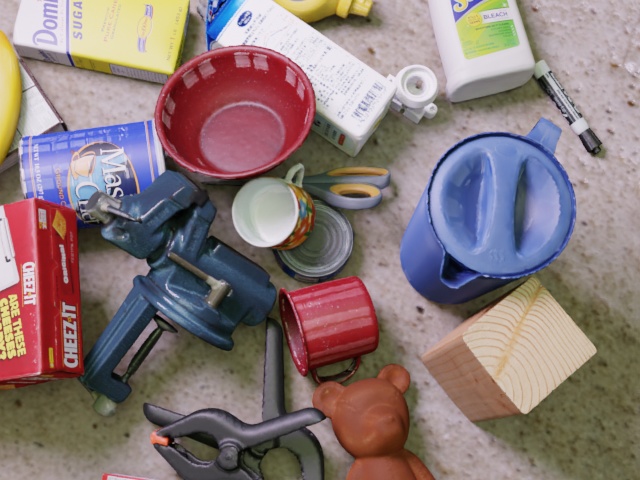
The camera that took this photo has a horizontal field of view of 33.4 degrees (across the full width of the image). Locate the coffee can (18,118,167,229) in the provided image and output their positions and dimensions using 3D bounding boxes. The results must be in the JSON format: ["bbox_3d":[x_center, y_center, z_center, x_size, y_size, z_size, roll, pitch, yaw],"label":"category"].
[{"bbox_3d":[-0.226,-0.064,1.090,0.140,0.103,0.103,-8,79,-6],"label":"coffee can"}]

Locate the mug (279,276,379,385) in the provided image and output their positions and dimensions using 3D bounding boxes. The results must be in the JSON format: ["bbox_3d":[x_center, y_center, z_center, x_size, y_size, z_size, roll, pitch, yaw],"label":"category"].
[{"bbox_3d":[0.012,0.095,1.090,0.081,0.093,0.117,-14,111,-13],"label":"mug"}]

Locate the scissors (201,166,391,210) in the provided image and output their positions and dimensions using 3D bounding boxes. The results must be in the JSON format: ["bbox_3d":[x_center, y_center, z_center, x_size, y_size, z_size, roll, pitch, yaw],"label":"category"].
[{"bbox_3d":[-0.021,-0.052,1.121,0.201,0.096,0.016,-6,117,-8],"label":"scissors"}]

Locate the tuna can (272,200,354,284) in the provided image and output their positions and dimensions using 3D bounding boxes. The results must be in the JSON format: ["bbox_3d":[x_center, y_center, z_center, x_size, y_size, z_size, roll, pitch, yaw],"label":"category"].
[{"bbox_3d":[-0.007,0.001,1.129,0.086,0.034,0.086,1,78,-5],"label":"tuna can"}]

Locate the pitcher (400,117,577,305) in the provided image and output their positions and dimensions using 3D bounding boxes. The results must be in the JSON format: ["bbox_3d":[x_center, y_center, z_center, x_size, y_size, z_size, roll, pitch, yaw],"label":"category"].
[{"bbox_3d":[0.155,-0.016,1.038,0.149,0.243,0.145,-11,79,-7],"label":"pitcher"}]

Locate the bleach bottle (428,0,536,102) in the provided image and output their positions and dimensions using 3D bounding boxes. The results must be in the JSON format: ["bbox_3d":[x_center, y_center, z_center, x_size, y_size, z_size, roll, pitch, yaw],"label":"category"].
[{"bbox_3d":[0.157,-0.286,1.190,0.102,0.068,0.251,-14,77,-7],"label":"bleach bottle"}]

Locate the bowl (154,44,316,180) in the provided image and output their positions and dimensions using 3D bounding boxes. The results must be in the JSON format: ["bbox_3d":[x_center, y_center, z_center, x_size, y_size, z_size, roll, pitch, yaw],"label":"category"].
[{"bbox_3d":[-0.082,-0.117,1.073,0.162,0.055,0.162,-2,62,4],"label":"bowl"}]

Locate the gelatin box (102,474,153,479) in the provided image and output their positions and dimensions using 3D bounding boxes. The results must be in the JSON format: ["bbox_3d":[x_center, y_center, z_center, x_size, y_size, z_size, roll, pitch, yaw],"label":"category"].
[{"bbox_3d":[-0.175,0.270,1.043,0.089,0.030,0.073,1,77,26],"label":"gelatin box"}]

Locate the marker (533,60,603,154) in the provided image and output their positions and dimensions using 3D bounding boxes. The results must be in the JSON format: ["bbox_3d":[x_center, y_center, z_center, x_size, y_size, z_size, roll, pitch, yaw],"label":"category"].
[{"bbox_3d":[0.276,-0.147,1.191,0.020,0.020,0.121,-32,82,-10],"label":"marker"}]

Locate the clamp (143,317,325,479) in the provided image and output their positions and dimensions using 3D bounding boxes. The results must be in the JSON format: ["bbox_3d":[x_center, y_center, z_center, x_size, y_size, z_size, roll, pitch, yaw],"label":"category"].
[{"bbox_3d":[-0.070,0.205,1.080,0.164,0.036,0.210,-28,82,-4],"label":"clamp"}]

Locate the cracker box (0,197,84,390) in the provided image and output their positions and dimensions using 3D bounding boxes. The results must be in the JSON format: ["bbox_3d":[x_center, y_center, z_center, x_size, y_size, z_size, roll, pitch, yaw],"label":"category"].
[{"bbox_3d":[-0.330,0.063,1.024,0.214,0.072,0.164,-11,77,26],"label":"cracker box"}]

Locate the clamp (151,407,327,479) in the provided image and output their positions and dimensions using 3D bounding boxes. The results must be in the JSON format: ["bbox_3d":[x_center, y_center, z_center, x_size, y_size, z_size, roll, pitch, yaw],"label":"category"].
[{"bbox_3d":[-0.081,0.219,1.041,0.171,0.039,0.120,2,82,11],"label":"clamp"}]

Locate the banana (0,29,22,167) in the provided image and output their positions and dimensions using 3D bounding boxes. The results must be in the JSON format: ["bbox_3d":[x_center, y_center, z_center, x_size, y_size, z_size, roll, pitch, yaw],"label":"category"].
[{"bbox_3d":[-0.342,-0.118,1.085,0.069,0.037,0.198,22,80,-4],"label":"banana"}]

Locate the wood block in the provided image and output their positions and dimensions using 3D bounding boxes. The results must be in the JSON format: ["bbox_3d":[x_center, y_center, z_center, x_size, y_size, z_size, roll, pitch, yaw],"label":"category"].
[{"bbox_3d":[0.174,0.112,1.033,0.090,0.206,0.090,-38,83,-11],"label":"wood block"}]

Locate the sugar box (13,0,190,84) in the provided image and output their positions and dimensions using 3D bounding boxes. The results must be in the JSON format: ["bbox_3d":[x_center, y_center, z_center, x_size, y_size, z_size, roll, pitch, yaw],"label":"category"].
[{"bbox_3d":[-0.234,-0.231,1.153,0.176,0.048,0.093,11,78,-4],"label":"sugar box"}]

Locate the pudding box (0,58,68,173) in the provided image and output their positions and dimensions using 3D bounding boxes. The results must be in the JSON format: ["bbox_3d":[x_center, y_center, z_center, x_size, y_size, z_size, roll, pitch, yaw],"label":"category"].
[{"bbox_3d":[-0.338,-0.126,1.127,0.113,0.039,0.090,-33,84,-8],"label":"pudding box"}]

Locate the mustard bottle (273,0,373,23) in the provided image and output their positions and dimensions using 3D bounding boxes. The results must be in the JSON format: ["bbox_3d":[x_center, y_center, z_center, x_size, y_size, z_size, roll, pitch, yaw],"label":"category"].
[{"bbox_3d":[-0.032,-0.293,1.177,0.191,0.058,0.096,25,72,0],"label":"mustard bottle"}]
